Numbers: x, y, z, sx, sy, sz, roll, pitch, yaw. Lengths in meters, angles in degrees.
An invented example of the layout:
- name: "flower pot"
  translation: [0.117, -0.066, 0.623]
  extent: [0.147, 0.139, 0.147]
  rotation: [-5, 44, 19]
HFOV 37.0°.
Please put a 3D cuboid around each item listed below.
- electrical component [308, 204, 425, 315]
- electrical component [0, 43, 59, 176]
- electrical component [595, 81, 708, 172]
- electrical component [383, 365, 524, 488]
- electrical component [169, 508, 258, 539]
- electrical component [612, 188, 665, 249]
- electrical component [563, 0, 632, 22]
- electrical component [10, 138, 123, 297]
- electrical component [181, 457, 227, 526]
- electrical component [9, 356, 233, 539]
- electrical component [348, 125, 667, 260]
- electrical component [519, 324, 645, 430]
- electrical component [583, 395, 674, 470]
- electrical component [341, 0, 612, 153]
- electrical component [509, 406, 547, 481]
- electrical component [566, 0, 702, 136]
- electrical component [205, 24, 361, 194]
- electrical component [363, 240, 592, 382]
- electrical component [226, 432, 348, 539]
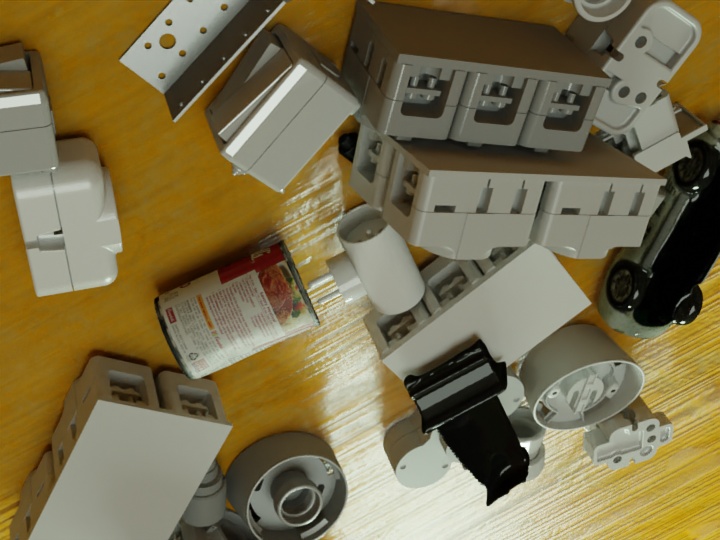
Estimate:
- name: "electrical component"
  translation: [0.000, 0.000, 0.801]
  extent: [0.079, 0.044, 0.077]
  rotation: [-27, 129, 0]
- name: "electrical component"
  translation: [-0.232, -0.093, 0.636]
  extent: [0.096, 0.061, 0.061]
  rotation: [-9, 127, -14]
- name: "electrical component"
  translation: [0.211, -0.106, 0.804]
  extent: [0.081, 0.042, 0.063]
  rotation: [-29, 127, 0]
- name: "electrical component"
  translation: [0.084, 0.138, 0.912]
  extent: [0.052, 0.073, 0.138]
  rotation: [34, 108, -35]
- name: "electrical component"
  translation: [-0.083, 0.283, 0.935]
  extent: [0.060, 0.105, 0.186]
  rotation: [-46, 127, 14]
- name: "electrical component"
  translation: [0.206, -0.044, 0.848]
  extent: [0.040, 0.040, 0.078]
  rotation: [18, 117, -30]
- name: "electrical component"
  translation: [0.150, -0.194, 0.709]
  extent: [0.045, 0.055, 0.045]
  rotation: [-10, 127, -14]
- name: "electrical component"
  translation: [-0.189, -0.035, 0.699]
  extent: [0.059, 0.053, 0.095]
  rotation: [-10, 127, -14]
- name: "electrical component"
  translation: [-0.130, 0.174, 0.881]
  extent: [0.040, 0.040, 0.078]
  rotation: [-6, 125, -16]
- name: "electrical component"
  translation: [-0.191, 0.160, 0.835]
  extent: [0.105, 0.060, 0.186]
  rotation: [17, 117, -29]
- name: "electrical component"
  translation: [0.098, -0.057, 0.741]
  extent: [0.186, 0.105, 0.060]
  rotation: [0, 117, -26]
- name: "electrical component"
  translation: [0.189, 0.097, 0.928]
  extent: [0.099, 0.064, 0.099]
  rotation: [-10, 127, -13]
- name: "electrical component"
  translation: [0.236, 0.140, 0.981]
  extent: [0.078, 0.057, 0.058]
  rotation: [-15, 128, -10]
- name: "electrical component"
  translation: [0.072, -0.124, 0.709]
  extent: [0.150, 0.089, 0.061]
  rotation: [2, 123, -22]
- name: "electrical component"
  translation: [0.145, 0.157, 0.968]
  extent: [0.045, 0.045, 0.055]
  rotation: [-13, 128, -11]
- name: "electrical component"
  translation: [0.181, -0.151, 0.749]
  extent: [0.054, 0.059, 0.095]
  rotation: [22, 114, -32]
- name: "electrical component"
  translation: [-0.059, -0.101, 0.694]
  extent: [0.061, 0.061, 0.096]
  rotation: [32, 109, -35]
- name: "electrical component"
  translation: [0.089, 0.030, 0.844]
  extent: [0.150, 0.061, 0.089]
  rotation: [-38, 128, 9]
- name: "electrical component"
  translation: [-0.061, 0.185, 0.915]
  extent: [0.099, 0.064, 0.099]
  rotation: [-9, 114, -21]
